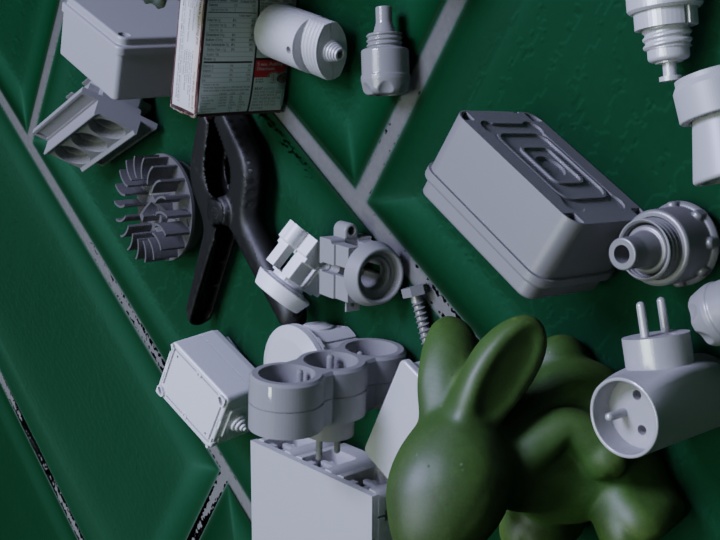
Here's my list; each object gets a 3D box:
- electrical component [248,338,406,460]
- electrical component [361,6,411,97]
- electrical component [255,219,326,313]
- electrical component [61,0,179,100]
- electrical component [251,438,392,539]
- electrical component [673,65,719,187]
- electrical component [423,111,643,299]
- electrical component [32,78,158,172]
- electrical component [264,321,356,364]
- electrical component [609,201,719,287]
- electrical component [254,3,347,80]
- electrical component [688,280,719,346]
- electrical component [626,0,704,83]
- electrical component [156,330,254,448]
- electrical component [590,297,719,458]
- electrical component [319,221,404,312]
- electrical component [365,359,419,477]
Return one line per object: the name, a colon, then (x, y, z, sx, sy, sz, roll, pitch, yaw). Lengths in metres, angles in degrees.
electrical component: (-0.022, 0.099, 0.768, 0.052, 0.138, 0.073, 14, 108, 40)
electrical component: (0.018, -0.154, 0.755, 0.035, 0.035, 0.061, 4, 97, 50)
electrical component: (-0.049, 0.000, 0.836, 0.055, 0.066, 0.048, -53, 51, 1)
electrical component: (-0.188, -0.195, 0.935, 0.109, 0.109, 0.056, 40, 128, 38)
electrical component: (-0.017, 0.187, 0.837, 0.150, 0.062, 0.089, 13, 106, 48)
electrical component: (0.189, -0.075, 0.557, 0.045, 0.045, 0.055, -17, 83, 50)
electrical component: (0.101, -0.040, 0.643, 0.113, 0.078, 0.057, 50, 128, 32)
electrical component: (-0.258, -0.149, 1.056, 0.121, 0.079, 0.063, -20, 52, 50)
electrical component: (-0.036, 0.080, 0.849, 0.080, 0.051, 0.080, 12, 106, 49)
electrical component: (0.162, -0.012, 0.587, 0.048, 0.062, 0.048, 12, 106, 48)
electrical component: (-0.040, -0.172, 0.812, 0.081, 0.043, 0.043, 31, 119, 43)
electrical component: (0.205, 0.016, 0.563, 0.061, 0.035, 0.035, -30, 74, 46)
electrical component: (0.164, -0.141, 0.578, 0.040, 0.040, 0.078, -1, 96, 50)
electrical component: (-0.124, 0.108, 0.957, 0.096, 0.061, 0.061, 42, 126, 27)
electrical component: (0.164, 0.055, 0.586, 0.043, 0.077, 0.079, -8, 91, 51)
electrical component: (0.000, 0.000, 0.797, 0.055, 0.048, 0.066, 18, 110, 55)
electrical component: (0.059, 0.118, 0.745, 0.100, 0.048, 0.099, 45, 128, 36)
